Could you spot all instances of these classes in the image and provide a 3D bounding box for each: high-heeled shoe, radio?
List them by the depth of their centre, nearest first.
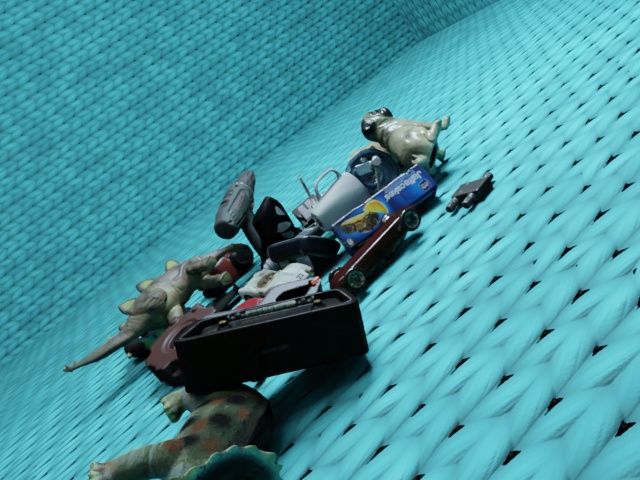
[{"bbox_3d":[-0.060,0.124,0.700,0.230,0.073,0.131,-11,5,-2],"label":"radio"},{"bbox_3d":[-0.081,-0.044,1.185,0.086,0.145,0.249,13,18,15],"label":"high-heeled shoe"}]

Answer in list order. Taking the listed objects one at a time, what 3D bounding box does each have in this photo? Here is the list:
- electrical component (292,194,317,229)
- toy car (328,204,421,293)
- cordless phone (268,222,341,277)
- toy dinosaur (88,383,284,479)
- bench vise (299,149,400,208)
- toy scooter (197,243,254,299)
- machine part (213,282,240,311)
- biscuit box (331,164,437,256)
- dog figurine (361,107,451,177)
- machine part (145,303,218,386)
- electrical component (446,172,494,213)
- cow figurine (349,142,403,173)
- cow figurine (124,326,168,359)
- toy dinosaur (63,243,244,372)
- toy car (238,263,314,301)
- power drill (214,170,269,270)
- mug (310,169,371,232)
[{"bbox_3d":[-0.026,-0.071,1.309,0.075,0.047,0.119,-37,44,2],"label":"electrical component"},{"bbox_3d":[0.094,0.018,0.888,0.202,0.053,0.089,-45,7,-16],"label":"toy car"},{"bbox_3d":[-0.002,-0.004,1.100,0.147,0.088,0.184,-16,20,50],"label":"cordless phone"},{"bbox_3d":[-0.117,0.234,0.623,0.192,0.131,0.405,-15,12,9],"label":"toy dinosaur"},{"bbox_3d":[0.081,-0.127,1.161,0.224,0.129,0.240,-17,-6,-6],"label":"bench vise"},{"bbox_3d":[-0.255,0.084,1.382,0.135,0.075,0.184,-19,28,48],"label":"toy scooter"},{"bbox_3d":[-0.229,0.153,1.196,0.139,0.039,0.084,-45,10,-21],"label":"machine part"},{"bbox_3d":[0.120,-0.055,0.991,0.203,0.059,0.062,-37,-17,-2],"label":"biscuit box"},{"bbox_3d":[0.156,-0.206,1.116,0.191,0.121,0.172,14,23,21],"label":"dog figurine"},{"bbox_3d":[-0.260,0.202,1.051,0.179,0.056,0.179,-29,26,16],"label":"machine part"},{"bbox_3d":[0.251,-0.080,0.896,0.094,0.021,0.063,-46,18,-30],"label":"electrical component"},{"bbox_3d":[0.150,-0.213,1.289,0.195,0.127,0.085,-23,24,41],"label":"cow figurine"},{"bbox_3d":[-0.412,0.238,1.272,0.167,0.068,0.098,-19,28,53],"label":"cow figurine"},{"bbox_3d":[-0.359,0.143,1.207,0.471,0.105,0.199,-39,23,-26],"label":"toy dinosaur"},{"bbox_3d":[-0.087,0.088,1.053,0.202,0.056,0.073,-16,25,51],"label":"toy car"},{"bbox_3d":[-0.153,-0.045,1.297,0.086,0.207,0.232,-21,24,27],"label":"power drill"},{"bbox_3d":[0.029,-0.074,1.028,0.107,0.109,0.081,-44,22,-10],"label":"mug"}]
